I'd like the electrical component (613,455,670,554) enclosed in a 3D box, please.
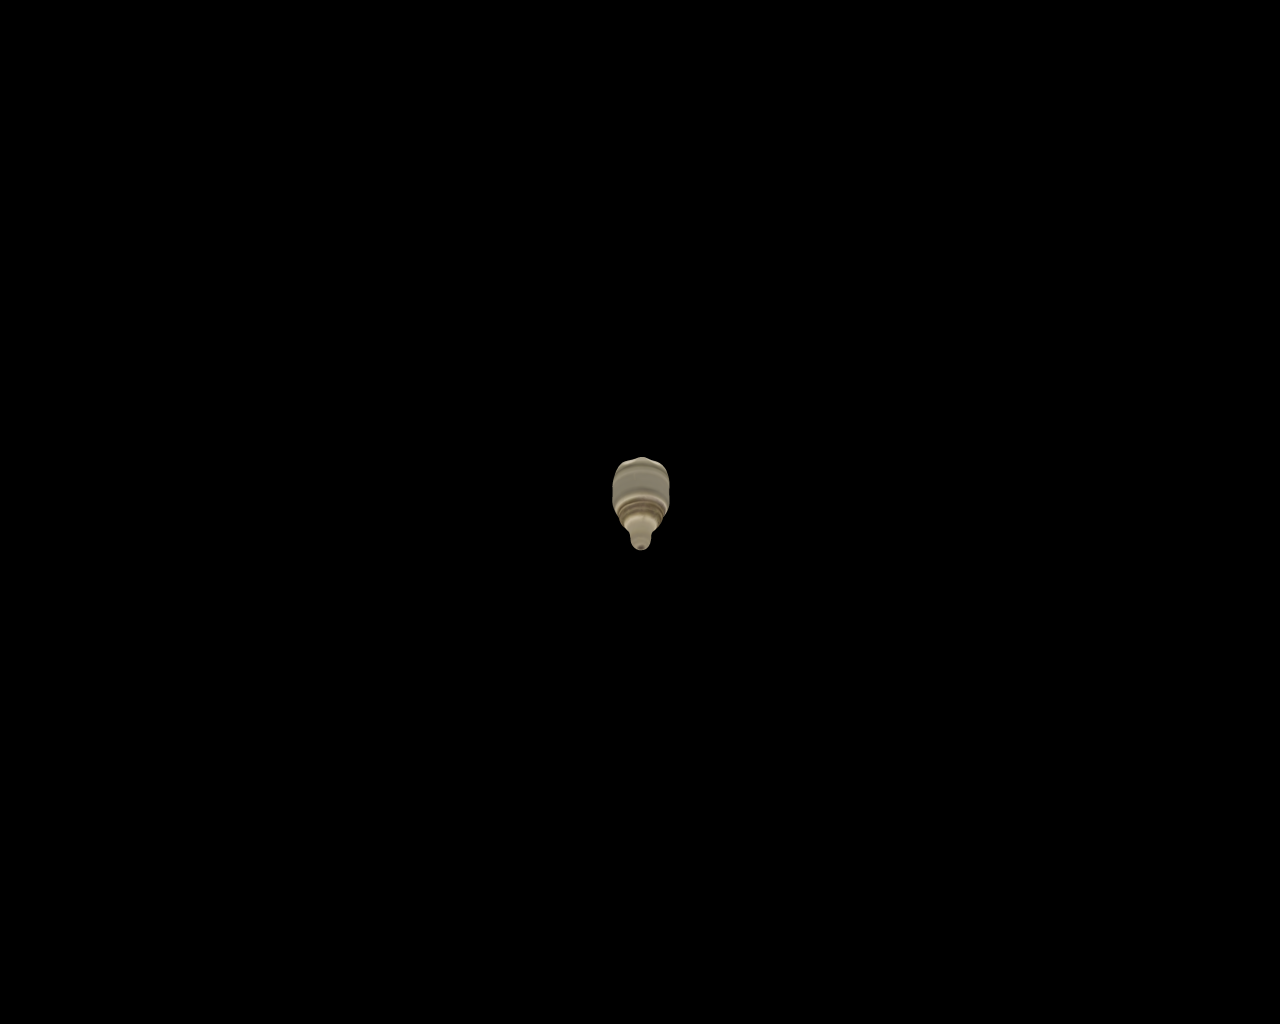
[{"bbox_3d":[0.001,-0.003,0.650,0.035,0.061,0.035,0,-38,0],"label":"electrical component"}]
